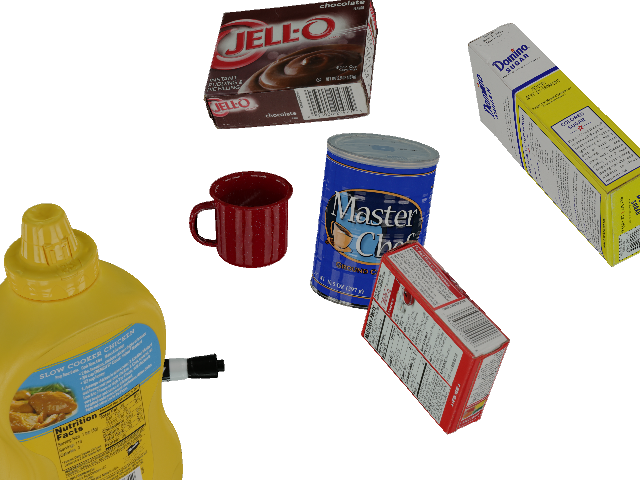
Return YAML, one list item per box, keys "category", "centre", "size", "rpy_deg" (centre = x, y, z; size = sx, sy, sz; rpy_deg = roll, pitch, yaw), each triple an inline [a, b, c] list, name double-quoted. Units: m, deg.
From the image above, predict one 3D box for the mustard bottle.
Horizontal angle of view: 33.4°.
- category: "mustard bottle"
  centre: [-0.119, 0.066, 0.515]
  size: [0.096, 0.192, 0.058]
  rpy_deg: [-25, 42, -30]

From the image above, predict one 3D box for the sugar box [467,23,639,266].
- category: "sugar box"
  centre: [0.173, -0.072, 0.770]
  size: [0.048, 0.176, 0.093]
  rpy_deg: [-27, -37, -4]

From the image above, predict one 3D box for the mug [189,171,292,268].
- category: "mug"
  centre: [-0.089, -0.021, 1.202]
  size: [0.117, 0.081, 0.093]
  rpy_deg: [-7, 31, -14]

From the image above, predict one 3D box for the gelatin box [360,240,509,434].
- category: "gelatin box"
  centre: [0.064, 0.055, 0.619]
  size: [0.030, 0.073, 0.089]
  rpy_deg: [-21, 52, -27]

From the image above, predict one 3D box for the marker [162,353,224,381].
- category: "marker"
  centre: [-0.134, 0.101, 0.820]
  size: [0.121, 0.020, 0.020]
  rpy_deg: [-4, 0, -5]

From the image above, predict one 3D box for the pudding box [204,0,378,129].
- category: "pudding box"
  centre: [-0.019, -0.124, 0.747]
  size: [0.113, 0.090, 0.039]
  rpy_deg: [-2, -39, 11]

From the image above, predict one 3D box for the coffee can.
- category: "coffee can"
  centre: [0.049, -0.019, 0.985]
  size: [0.103, 0.140, 0.103]
  rpy_deg: [6, 18, -2]
